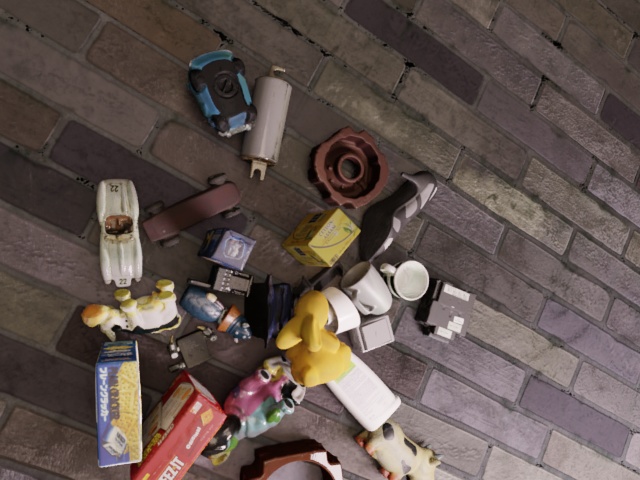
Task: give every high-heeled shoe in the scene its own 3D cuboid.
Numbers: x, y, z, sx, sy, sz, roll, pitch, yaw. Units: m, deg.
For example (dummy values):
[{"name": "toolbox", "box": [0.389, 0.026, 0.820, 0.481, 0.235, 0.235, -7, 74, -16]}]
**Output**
[{"name": "high-heeled shoe", "box": [0.181, -0.048, 1.219, 0.145, 0.086, 0.248, 19, 99, -49]}]

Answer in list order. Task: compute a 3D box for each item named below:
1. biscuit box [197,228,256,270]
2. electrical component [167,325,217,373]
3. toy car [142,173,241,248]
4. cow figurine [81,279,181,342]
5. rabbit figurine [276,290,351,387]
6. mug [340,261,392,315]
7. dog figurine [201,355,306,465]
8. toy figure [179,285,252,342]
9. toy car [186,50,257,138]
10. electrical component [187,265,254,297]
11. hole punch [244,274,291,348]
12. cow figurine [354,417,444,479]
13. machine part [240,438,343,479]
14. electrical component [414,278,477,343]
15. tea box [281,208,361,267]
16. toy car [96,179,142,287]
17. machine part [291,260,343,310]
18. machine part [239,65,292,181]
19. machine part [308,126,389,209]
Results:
[{"name": "biscuit box", "box": [-0.177, 0.015, 0.992, 0.063, 0.203, 0.059, 26, 81, -17]}, {"name": "electrical component", "box": [-0.249, 0.207, 1.042, 0.102, 0.045, 0.078, -15, 92, -21]}, {"name": "toy car", "box": [-0.248, -0.058, 1.048, 0.202, 0.053, 0.089, -29, 108, -23]}, {"name": "cow figurine", "box": [-0.346, 0.141, 0.995, 0.167, 0.068, 0.098, -13, 123, -19]}, {"name": "rabbit figurine", "box": [-0.022, 0.184, 1.031, 0.122, 0.162, 0.173, -1, 88, 24]}, {"name": "mug", "box": [0.106, 0.116, 1.153, 0.107, 0.081, 0.110, 46, 29, -20]}, {"name": "dog figurine", "box": [-0.147, 0.338, 1.049, 0.219, 0.191, 0.108, -41, 84, 12]}, {"name": "toy figure", "box": [-0.199, 0.143, 1.052, 0.154, 0.064, 0.058, 32, 59, -13]}, {"name": "toy car", "box": [-0.193, -0.279, 1.050, 0.109, 0.103, 0.161, -27, 100, -21]}, {"name": "electrical component", "box": [-0.197, 0.076, 1.053, 0.119, 0.075, 0.047, 17, 83, -17]}, {"name": "hole punch", "box": [-0.090, 0.139, 1.073, 0.092, 0.116, 0.142, 6, 87, -28]}, {"name": "cow figurine", "box": [0.183, 0.468, 1.179, 0.127, 0.085, 0.194, -41, 101, -12]}, {"name": "machine part", "box": [-0.057, 0.516, 1.083, 0.201, 0.087, 0.201, -2, 90, -20]}, {"name": "electrical component", "box": [0.287, 0.167, 1.241, 0.115, 0.058, 0.134, 24, 80, -17]}, {"name": "tea box", "box": [-0.002, -0.003, 1.077, 0.068, 0.170, 0.098, 44, 73, -14]}, {"name": "toy car", "box": [-0.373, -0.013, 0.997, 0.073, 0.056, 0.201, -4, 89, -21]}, {"name": "machine part", "box": [-0.006, 0.088, 1.130, 0.139, 0.084, 0.039, -36, 59, -28]}, {"name": "machine part", "box": [-0.110, -0.240, 1.095, 0.079, 0.079, 0.243, 12, 85, -20]}, {"name": "machine part", "box": [0.061, -0.154, 1.168, 0.179, 0.056, 0.179, 1, 88, -22]}]
